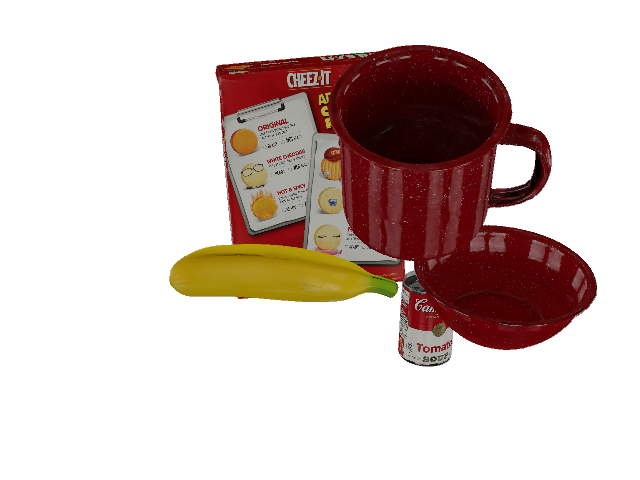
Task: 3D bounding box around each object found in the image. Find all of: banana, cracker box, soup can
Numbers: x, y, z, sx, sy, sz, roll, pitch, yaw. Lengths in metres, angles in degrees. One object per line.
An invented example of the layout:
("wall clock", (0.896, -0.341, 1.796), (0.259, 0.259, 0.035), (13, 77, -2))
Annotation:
("banana", (-0.046, 0.028, 0.770), (0.198, 0.037, 0.069), (3, -25, 32))
("cracker box", (-0.008, -0.062, 0.998), (0.164, 0.214, 0.072), (-6, 20, -7))
("soup can", (0.131, 0.095, 1.313), (0.068, 0.102, 0.068), (1, 23, -1))

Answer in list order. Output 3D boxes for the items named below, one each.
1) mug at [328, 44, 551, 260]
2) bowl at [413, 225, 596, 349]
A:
("mug", (0.064, -0.043, 0.569), (0.117, 0.093, 0.081), (4, -39, 6))
("bowl", (0.162, 0.049, 0.958), (0.162, 0.055, 0.162), (3, 32, -2))
